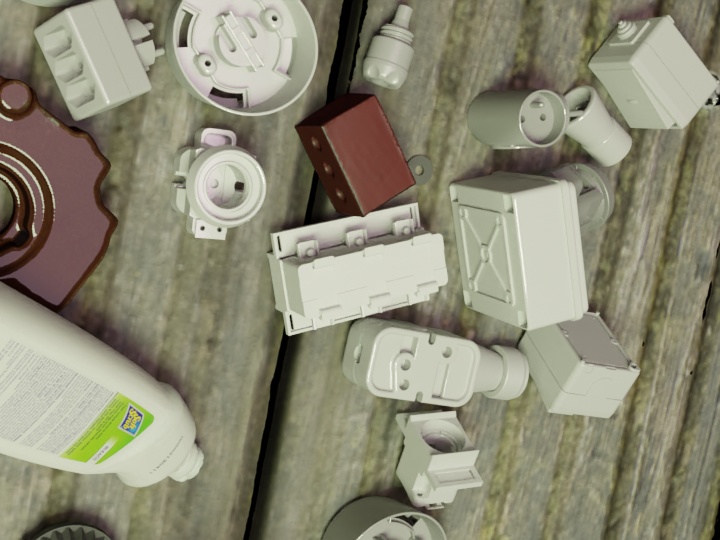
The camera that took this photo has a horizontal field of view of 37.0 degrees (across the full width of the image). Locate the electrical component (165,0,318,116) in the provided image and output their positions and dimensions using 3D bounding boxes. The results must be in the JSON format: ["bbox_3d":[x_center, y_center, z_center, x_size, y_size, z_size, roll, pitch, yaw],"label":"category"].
[{"bbox_3d":[-0.085,-0.158,0.750,0.099,0.064,0.099,-4,100,-24],"label":"electrical component"}]

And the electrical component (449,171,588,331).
[{"bbox_3d":[0.122,-0.018,0.843,0.056,0.109,0.108,-13,103,-20],"label":"electrical component"}]

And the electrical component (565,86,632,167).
[{"bbox_3d":[0.197,-0.117,0.899,0.065,0.044,0.044,38,81,-30],"label":"electrical component"}]

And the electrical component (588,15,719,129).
[{"bbox_3d":[0.239,-0.166,0.899,0.096,0.062,0.061,44,80,-24],"label":"electrical component"}]

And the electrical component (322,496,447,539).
[{"bbox_3d":[0.018,0.230,0.857,0.099,0.064,0.099,-4,99,-24],"label":"electrical component"}]

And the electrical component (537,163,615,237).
[{"bbox_3d":[0.170,-0.055,0.882,0.057,0.058,0.078,-23,148,-30],"label":"electrical component"}]

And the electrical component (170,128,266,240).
[{"bbox_3d":[-0.100,-0.060,0.763,0.058,0.057,0.078,4,96,-25],"label":"electrical component"}]

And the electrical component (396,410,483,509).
[{"bbox_3d":[0.059,0.152,0.860,0.042,0.081,0.063,-2,128,-23],"label":"electrical component"}]

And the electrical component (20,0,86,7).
[{"bbox_3d":[-0.196,-0.226,0.691,0.108,0.060,0.108,-4,99,-24],"label":"electrical component"}]

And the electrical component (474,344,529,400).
[{"bbox_3d":[0.105,0.083,0.885,0.055,0.045,0.045,11,93,-26],"label":"electrical component"}]

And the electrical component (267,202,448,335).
[{"bbox_3d":[0.000,0.000,0.814,0.121,0.063,0.078,-13,104,-23],"label":"electrical component"}]

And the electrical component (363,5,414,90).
[{"bbox_3d":[0.025,-0.170,0.816,0.035,0.035,0.061,19,88,-26],"label":"electrical component"}]

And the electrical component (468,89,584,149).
[{"bbox_3d":[0.139,-0.121,0.851,0.079,0.077,0.044,-8,101,-24],"label":"electrical component"}]

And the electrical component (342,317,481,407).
[{"bbox_3d":[0.038,0.071,0.844,0.095,0.059,0.053,11,93,-26],"label":"electrical component"}]

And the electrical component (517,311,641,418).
[{"bbox_3d":[0.176,0.074,0.898,0.062,0.096,0.061,10,121,-25],"label":"electrical component"}]

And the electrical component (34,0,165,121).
[{"bbox_3d":[-0.165,-0.146,0.724,0.077,0.047,0.065,-32,104,-42],"label":"electrical component"}]
